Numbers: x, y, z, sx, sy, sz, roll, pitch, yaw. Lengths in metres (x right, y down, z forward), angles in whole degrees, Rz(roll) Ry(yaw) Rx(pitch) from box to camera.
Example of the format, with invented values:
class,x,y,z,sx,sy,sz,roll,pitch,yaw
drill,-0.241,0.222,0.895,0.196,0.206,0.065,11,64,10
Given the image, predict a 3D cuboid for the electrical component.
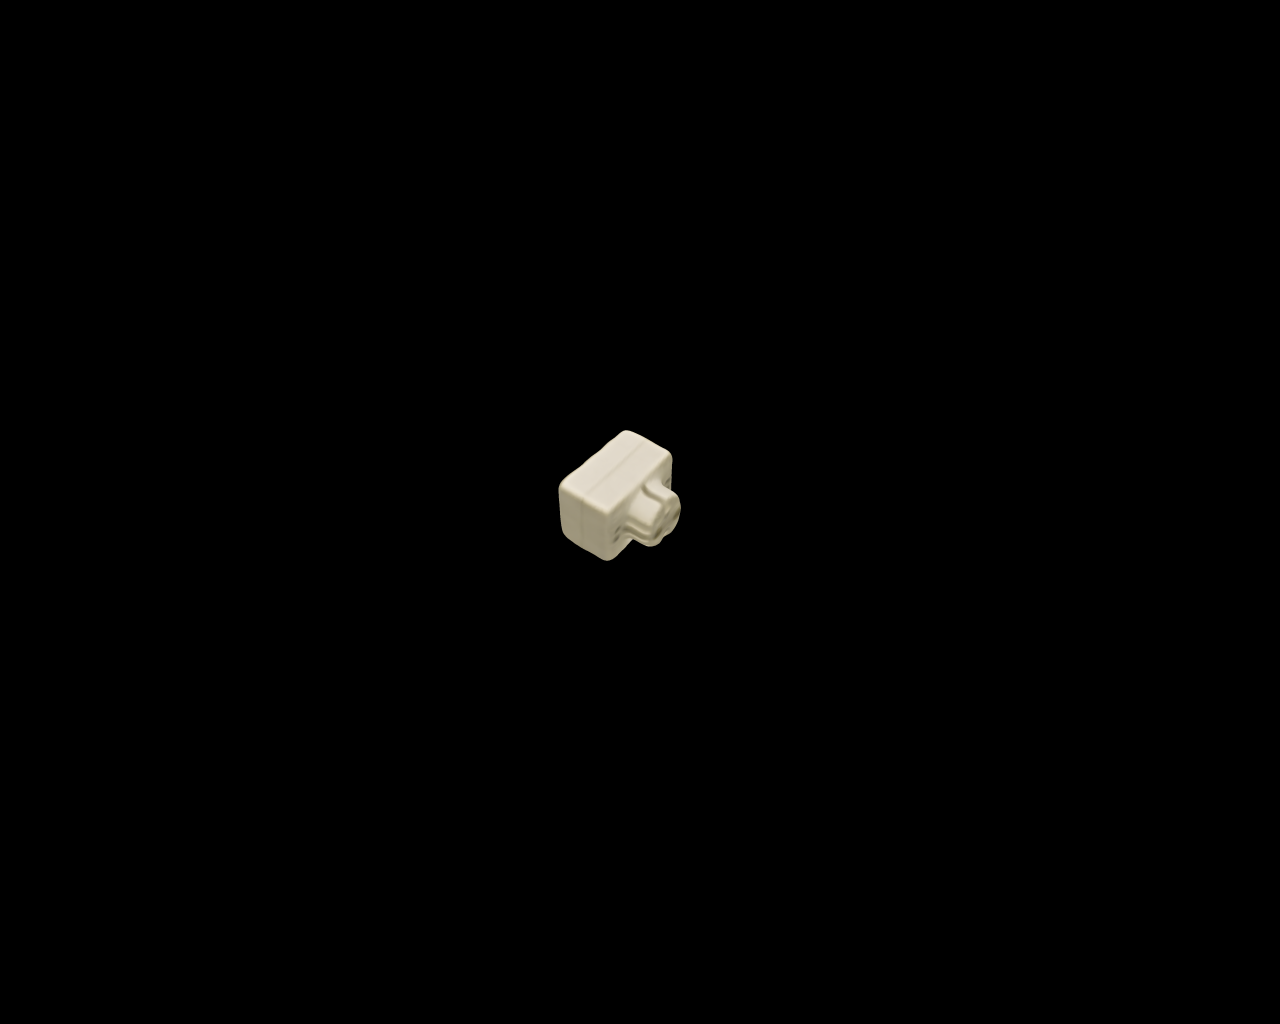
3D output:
class,x,y,z,sx,sy,sz,roll,pitch,yaw
electrical component,0.001,-0.003,0.650,0.077,0.047,0.066,30,54,24
